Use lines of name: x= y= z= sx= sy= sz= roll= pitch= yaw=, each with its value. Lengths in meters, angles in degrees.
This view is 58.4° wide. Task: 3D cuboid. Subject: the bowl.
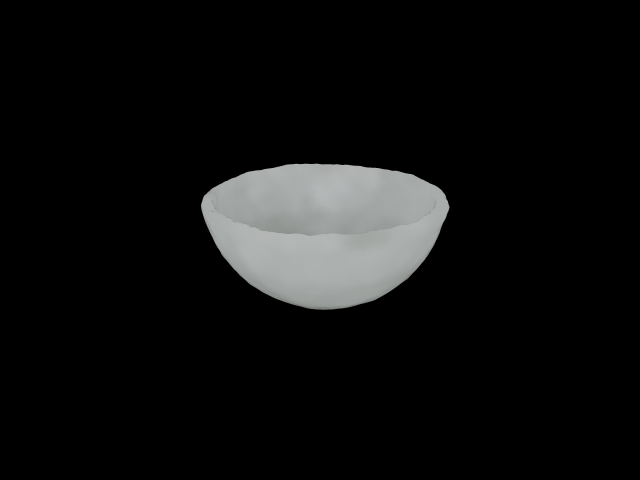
bowl: x=0.004 y=0.001 z=0.400 sx=0.167 sy=0.075 sz=0.167 roll=0 pitch=22 yaw=0
